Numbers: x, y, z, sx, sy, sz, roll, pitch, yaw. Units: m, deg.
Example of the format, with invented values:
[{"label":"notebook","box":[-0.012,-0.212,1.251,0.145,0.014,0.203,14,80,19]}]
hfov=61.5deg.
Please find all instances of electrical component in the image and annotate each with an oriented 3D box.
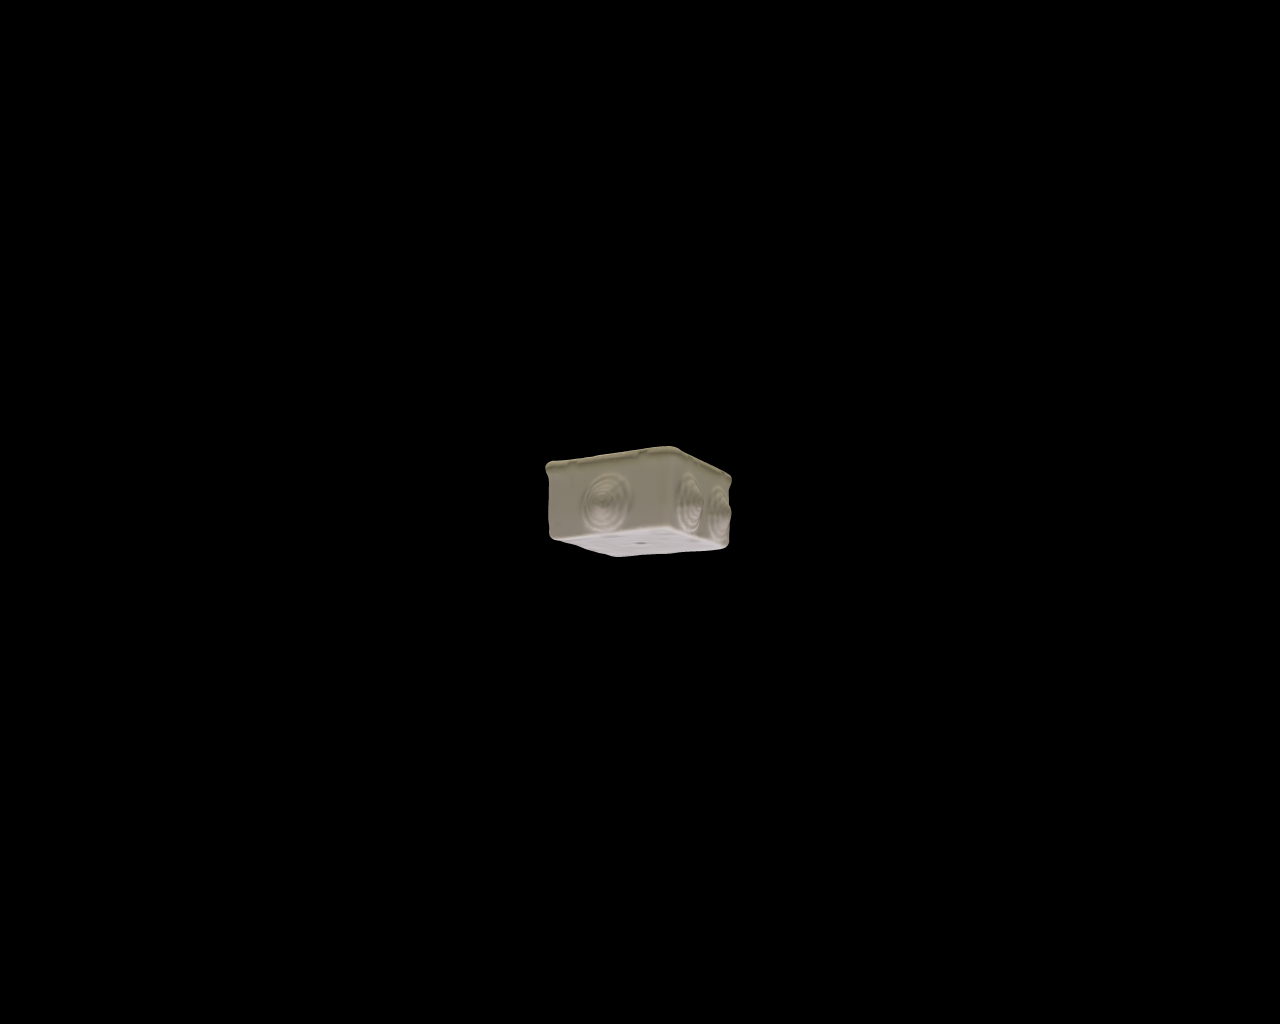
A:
[{"label":"electrical component","box":[0.001,-0.003,0.650,0.100,0.048,0.099,-6,-13,27]}]
